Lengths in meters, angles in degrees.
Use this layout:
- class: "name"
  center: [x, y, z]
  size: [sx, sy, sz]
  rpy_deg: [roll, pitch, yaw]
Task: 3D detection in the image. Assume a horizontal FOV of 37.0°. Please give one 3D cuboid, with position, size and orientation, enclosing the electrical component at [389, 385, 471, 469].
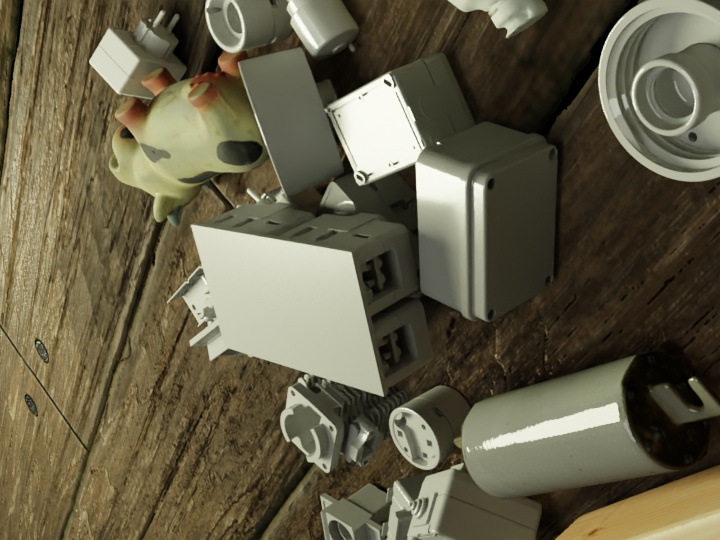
- class: "electrical component"
  center: [0.060, 0.125, 0.867]
  size: [0.055, 0.047, 0.055]
  rpy_deg: [29, 133, 37]

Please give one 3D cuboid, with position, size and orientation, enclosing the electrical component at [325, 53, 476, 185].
- class: "electrical component"
  center: [0.027, -0.103, 0.746]
  size: [0.096, 0.061, 0.061]
  rpy_deg: [-17, 99, 54]

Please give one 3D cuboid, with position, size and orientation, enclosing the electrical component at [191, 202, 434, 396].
- class: "electrical component"
  center: [-0.035, 0.014, 0.790]
  size: [0.186, 0.060, 0.105]
  rpy_deg: [11, 121, 47]

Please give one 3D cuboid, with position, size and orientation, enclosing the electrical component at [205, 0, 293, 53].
- class: "electrical component"
  center: [-0.087, -0.199, 0.834]
  size: [0.055, 0.047, 0.055]
  rpy_deg: [29, 133, 37]

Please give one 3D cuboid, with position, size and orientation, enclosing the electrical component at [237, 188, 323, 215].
- class: "electrical component"
  center: [-0.072, -0.036, 0.895]
  size: [0.076, 0.047, 0.083]
  rpy_deg: [44, 118, 15]

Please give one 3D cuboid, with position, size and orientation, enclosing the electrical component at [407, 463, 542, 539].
- class: "electrical component"
  center: [0.084, 0.189, 0.833]
  size: [0.096, 0.061, 0.062]
  rpy_deg: [23, 158, -10]

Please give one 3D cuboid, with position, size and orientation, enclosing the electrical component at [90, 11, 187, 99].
- class: "electrical component"
  center: [-0.186, -0.196, 0.951]
  size: [0.047, 0.066, 0.076]
  rpy_deg: [46, 112, 21]

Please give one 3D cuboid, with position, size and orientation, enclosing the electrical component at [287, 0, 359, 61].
- class: "electrical component"
  center: [-0.033, -0.189, 0.781]
  size: [0.078, 0.040, 0.040]
  rpy_deg: [58, 144, 6]

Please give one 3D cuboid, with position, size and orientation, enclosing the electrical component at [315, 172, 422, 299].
- class: "electrical component"
  center: [0.000, 0.000, 0.846]
  size: [0.089, 0.062, 0.150]
  rpy_deg: [49, 142, 17]

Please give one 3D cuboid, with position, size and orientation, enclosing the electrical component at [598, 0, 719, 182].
- class: "electrical component"
  center: [0.176, -0.098, 0.565]
  size: [0.108, 0.060, 0.108]
  rpy_deg: [29, 133, 37]

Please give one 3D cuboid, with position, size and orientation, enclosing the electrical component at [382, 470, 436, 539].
- class: "electrical component"
  center: [0.053, 0.237, 0.920]
  size: [0.063, 0.079, 0.121]
  rpy_deg: [48, 141, 49]

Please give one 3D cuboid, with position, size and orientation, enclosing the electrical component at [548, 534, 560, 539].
- class: "electrical component"
  center: [0.153, 0.237, 0.799]
  size: [0.066, 0.077, 0.047]
  rpy_deg: [-18, 98, 54]

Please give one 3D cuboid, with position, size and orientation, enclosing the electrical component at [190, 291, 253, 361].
- class: "electrical component"
  center: [-0.100, 0.035, 0.989]
  size: [0.121, 0.079, 0.063]
  rpy_deg: [-35, 63, 54]

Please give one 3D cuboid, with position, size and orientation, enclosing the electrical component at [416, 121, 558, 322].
- class: "electrical component"
  center: [0.085, -0.032, 0.707]
  size: [0.057, 0.078, 0.113]
  rpy_deg: [26, 131, 41]

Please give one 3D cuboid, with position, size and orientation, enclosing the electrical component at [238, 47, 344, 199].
- class: "electrical component"
  center: [-0.045, -0.114, 0.805]
  size: [0.108, 0.060, 0.108]
  rpy_deg: [160, 90, -89]

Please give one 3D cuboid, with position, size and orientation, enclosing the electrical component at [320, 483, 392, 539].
- class: "electrical component"
  center: [0.008, 0.267, 1.009]
  size: [0.079, 0.063, 0.121]
  rpy_deg: [20, 127, 43]
